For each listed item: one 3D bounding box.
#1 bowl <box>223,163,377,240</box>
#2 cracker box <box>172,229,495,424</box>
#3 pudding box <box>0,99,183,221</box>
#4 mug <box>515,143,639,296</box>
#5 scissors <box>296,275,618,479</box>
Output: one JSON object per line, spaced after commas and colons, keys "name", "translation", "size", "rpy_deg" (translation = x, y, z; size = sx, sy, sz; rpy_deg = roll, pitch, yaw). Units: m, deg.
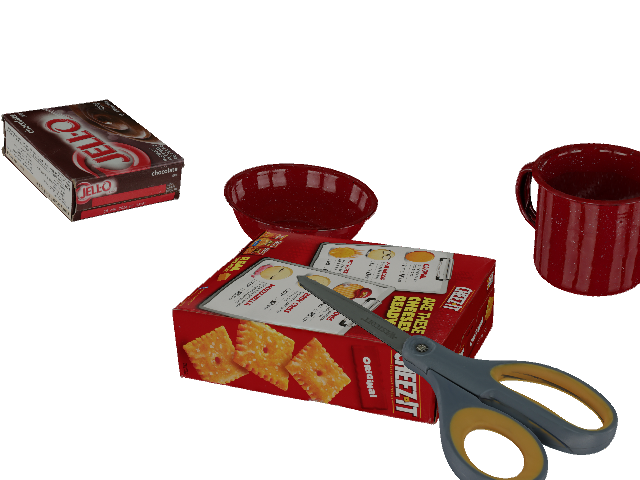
{"name": "bowl", "translation": [-0.023, -0.025, 1.123], "size": [0.162, 0.055, 0.162], "rpy_deg": [5, 28, -3]}
{"name": "cracker box", "translation": [0.015, 0.063, 0.853], "size": [0.214, 0.072, 0.164], "rpy_deg": [8, 26, 23]}
{"name": "pudding box", "translation": [-0.168, -0.061, 0.779], "size": [0.089, 0.039, 0.114], "rpy_deg": [-14, 36, -39]}
{"name": "mug", "translation": [0.188, -0.018, 0.773], "size": [0.093, 0.081, 0.117], "rpy_deg": [-27, 38, -34]}
{"name": "scissors", "translation": [0.051, 0.074, 0.557], "size": [0.202, 0.016, 0.096], "rpy_deg": [18, 42, 25]}
